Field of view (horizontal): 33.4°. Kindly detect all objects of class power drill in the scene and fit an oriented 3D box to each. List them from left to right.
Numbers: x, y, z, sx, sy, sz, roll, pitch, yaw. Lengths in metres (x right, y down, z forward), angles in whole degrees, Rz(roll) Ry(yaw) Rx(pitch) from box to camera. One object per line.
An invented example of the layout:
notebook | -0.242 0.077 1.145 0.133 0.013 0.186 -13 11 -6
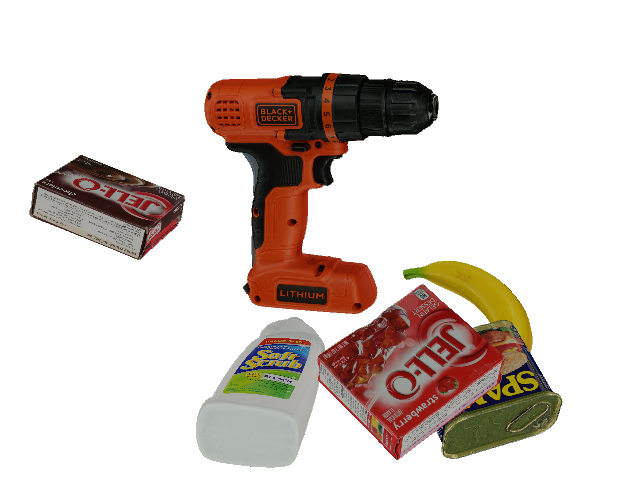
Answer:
power drill | 0.004 -0.039 0.840 0.185 0.188 0.057 3 18 20

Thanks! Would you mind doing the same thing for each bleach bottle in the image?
bleach bottle | -0.052 0.142 1.110 0.102 0.068 0.250 6 20 5

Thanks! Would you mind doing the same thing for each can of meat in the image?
can of meat | 0.132 0.119 0.873 0.102 0.084 0.057 -14 -42 -12

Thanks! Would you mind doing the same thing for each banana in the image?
banana | 0.169 0.068 1.118 0.069 0.037 0.198 -36 39 -13

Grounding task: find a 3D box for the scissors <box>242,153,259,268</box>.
scissors | -0.048 -0.067 1.193 0.096 0.202 0.016 -10 -8 -12

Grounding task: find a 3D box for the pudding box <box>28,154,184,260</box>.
pudding box | -0.192 -0.031 0.968 0.113 0.039 0.090 20 24 7

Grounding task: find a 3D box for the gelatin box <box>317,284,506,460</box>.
gelatin box | 0.054 0.076 0.638 0.089 0.030 0.073 -32 56 -24
